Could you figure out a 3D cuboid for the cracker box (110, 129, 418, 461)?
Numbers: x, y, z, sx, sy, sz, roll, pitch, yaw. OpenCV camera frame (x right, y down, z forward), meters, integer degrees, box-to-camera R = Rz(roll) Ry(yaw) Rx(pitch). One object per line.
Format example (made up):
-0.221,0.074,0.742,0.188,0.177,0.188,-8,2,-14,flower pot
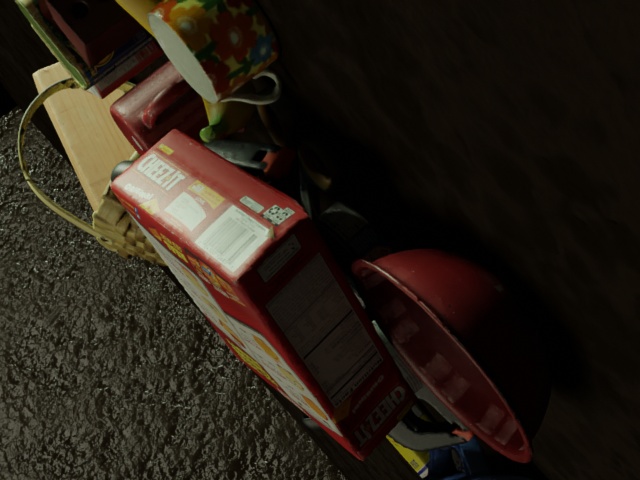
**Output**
-0.035,0.039,0.751,0.164,0.072,0.213,33,161,45,cracker box

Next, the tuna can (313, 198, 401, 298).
0.031,0.010,0.802,0.086,0.033,0.086,48,169,12,tuna can

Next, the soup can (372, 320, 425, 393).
0.049,0.103,0.855,0.068,0.102,0.068,48,169,12,soup can

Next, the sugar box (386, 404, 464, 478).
0.102,0.215,1.172,0.176,0.048,0.093,51,169,1,sugar box

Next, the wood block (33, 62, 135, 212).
-0.248,-0.108,1.244,0.206,0.090,0.090,63,168,14,wood block

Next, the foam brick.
-0.166,-0.183,0.830,0.053,0.078,0.051,50,171,4,foam brick

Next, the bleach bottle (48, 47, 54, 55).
-0.274,-0.288,0.960,0.103,0.068,0.250,8,134,57,bleach bottle

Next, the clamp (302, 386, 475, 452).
0.059,0.149,0.962,0.172,0.039,0.120,29,122,21,clamp

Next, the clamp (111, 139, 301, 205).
-0.066,-0.023,0.838,0.164,0.036,0.210,42,152,-18,clamp

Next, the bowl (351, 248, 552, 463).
0.091,0.059,0.660,0.162,0.055,0.162,48,169,12,bowl

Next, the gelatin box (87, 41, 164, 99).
-0.192,-0.168,0.998,0.030,0.073,0.089,56,169,-24,gelatin box

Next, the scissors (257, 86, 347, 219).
-0.003,-0.041,0.813,0.096,0.016,0.201,44,168,32,scissors

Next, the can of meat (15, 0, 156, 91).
-0.199,-0.192,0.919,0.102,0.084,0.057,52,169,-7,can of meat

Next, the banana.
-0.096,-0.139,0.759,0.069,0.037,0.198,14,-146,-54,banana

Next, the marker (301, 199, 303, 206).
-0.006,0.001,0.960,0.020,0.020,0.121,41,166,40,marker

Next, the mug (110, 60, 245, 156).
-0.123,-0.107,0.902,0.093,0.081,0.117,50,170,1,mug

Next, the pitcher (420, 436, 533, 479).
0.147,0.266,0.989,0.149,0.145,0.243,37,165,4,pitcher
